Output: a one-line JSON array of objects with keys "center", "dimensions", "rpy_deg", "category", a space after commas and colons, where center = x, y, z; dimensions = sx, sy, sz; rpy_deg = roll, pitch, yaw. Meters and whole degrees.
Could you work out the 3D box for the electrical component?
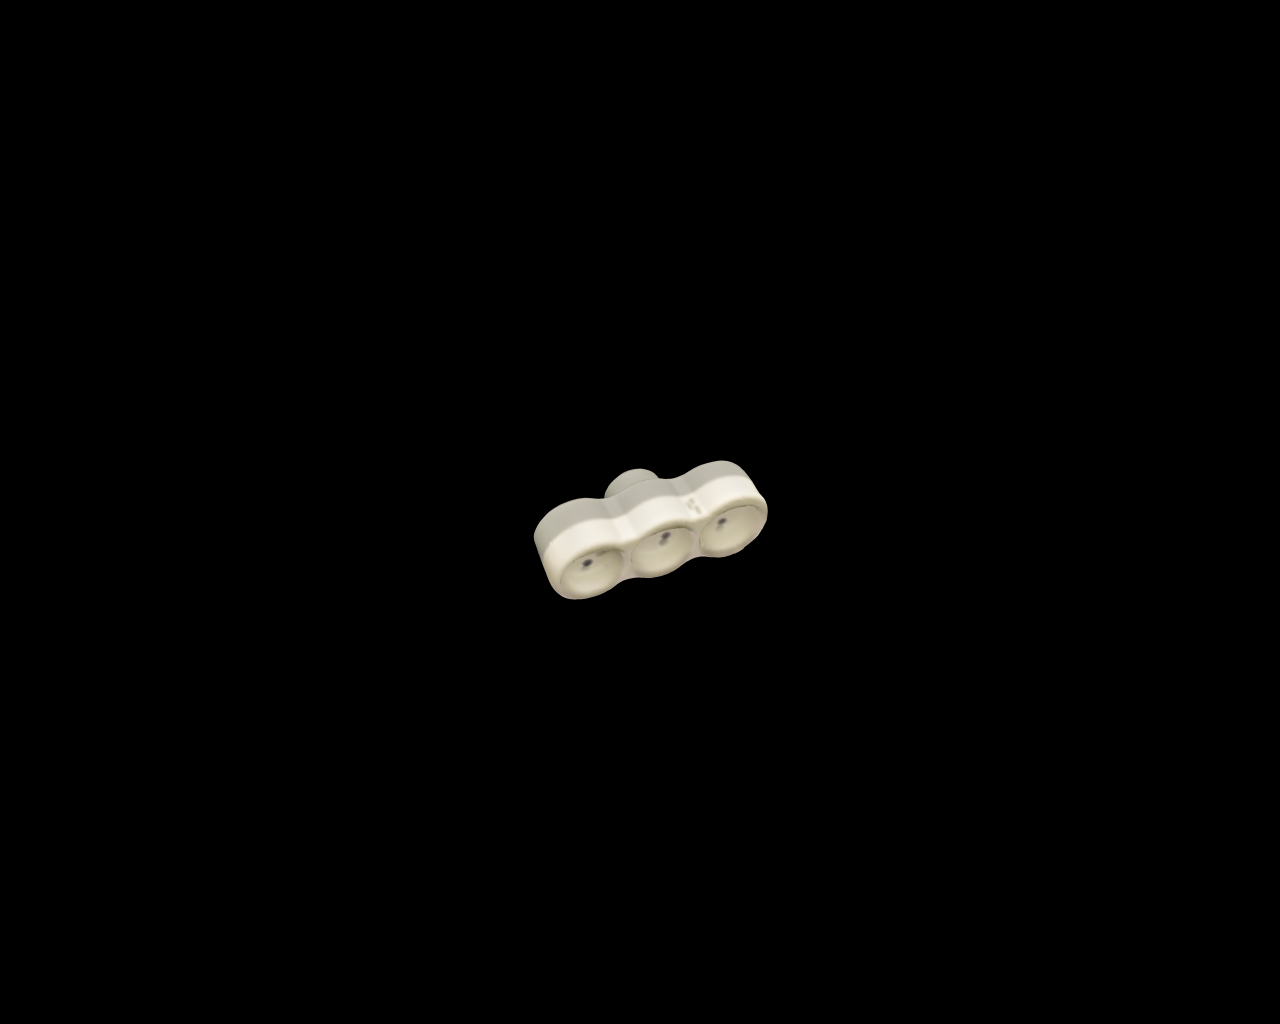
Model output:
[{"center": [0.001, -0.003, 0.650], "dimensions": [0.138, 0.074, 0.052], "rpy_deg": [-17, -39, -14], "category": "electrical component"}]
